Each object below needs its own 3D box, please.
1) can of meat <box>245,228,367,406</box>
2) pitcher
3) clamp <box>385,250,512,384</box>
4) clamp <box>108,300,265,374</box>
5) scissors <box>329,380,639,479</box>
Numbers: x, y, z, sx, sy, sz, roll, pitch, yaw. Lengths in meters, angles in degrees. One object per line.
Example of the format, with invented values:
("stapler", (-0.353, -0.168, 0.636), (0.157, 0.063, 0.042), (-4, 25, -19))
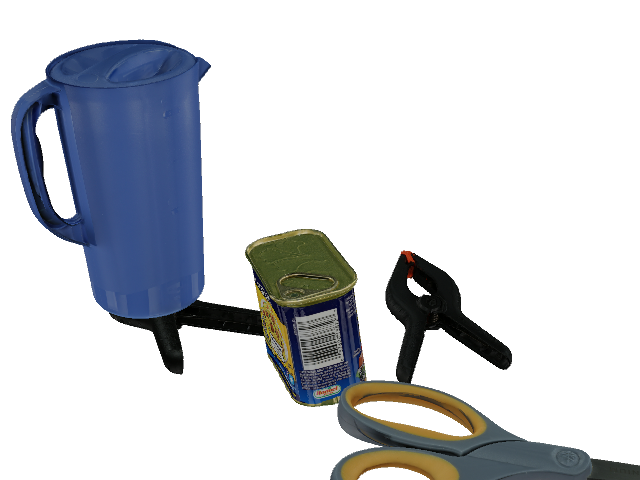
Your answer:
("can of meat", (-0.008, 0.051, 0.713), (0.057, 0.084, 0.102), (-14, 25, -12))
("pitcher", (-0.178, -0.051, 0.976), (0.149, 0.243, 0.145), (3, 28, 8))
("clamp", (0.125, 0.079, 1.104), (0.120, 0.171, 0.039), (2, -43, -12))
("clamp", (-0.163, 0.080, 1.122), (0.210, 0.036, 0.164), (19, 21, 28))
("scissors", (0.092, 0.106, 0.454), (0.202, 0.016, 0.096), (15, 33, 24))
